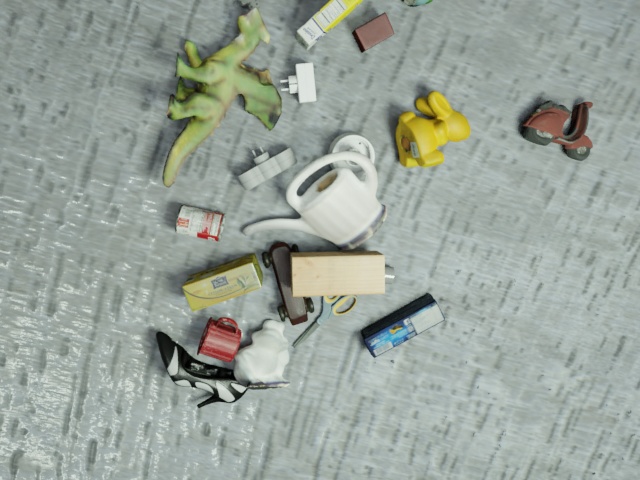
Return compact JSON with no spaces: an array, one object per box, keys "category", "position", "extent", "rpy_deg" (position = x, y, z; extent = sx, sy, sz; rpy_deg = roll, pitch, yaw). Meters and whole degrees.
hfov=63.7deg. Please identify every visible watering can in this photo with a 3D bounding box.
[{"category":"watering can","position":[0.004,-0.060,1.185],"extent":[0.343,0.222,0.106],"rpy_deg":[-37,23,25]}]

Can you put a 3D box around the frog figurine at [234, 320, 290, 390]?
[{"category":"frog figurine","position":[-0.140,0.277,1.247],"extent":[0.137,0.162,0.120],"rpy_deg":[4,-24,-19]}]

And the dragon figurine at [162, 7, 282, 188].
[{"category":"dragon figurine","position":[-0.201,-0.302,1.130],"extent":[0.242,0.407,0.123],"rpy_deg":[8,11,-14]}]
